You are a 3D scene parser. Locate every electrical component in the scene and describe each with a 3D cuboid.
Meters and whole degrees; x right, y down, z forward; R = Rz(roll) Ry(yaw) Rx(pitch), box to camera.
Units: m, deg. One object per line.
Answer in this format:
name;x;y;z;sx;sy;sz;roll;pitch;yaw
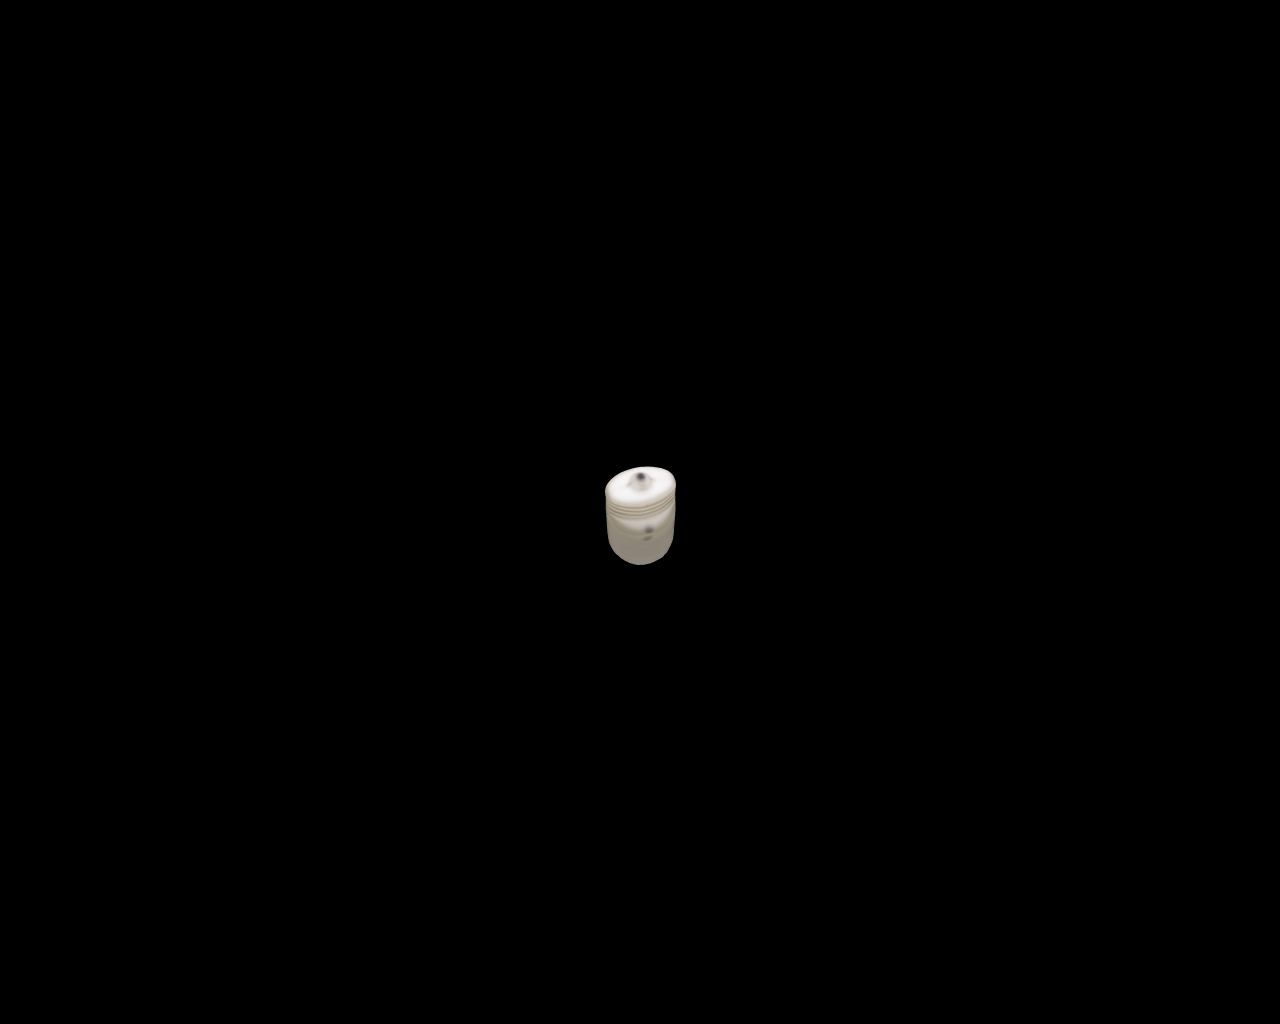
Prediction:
electrical component;0.001;-0.003;0.650;0.043;0.043;0.080;0;-28;0
